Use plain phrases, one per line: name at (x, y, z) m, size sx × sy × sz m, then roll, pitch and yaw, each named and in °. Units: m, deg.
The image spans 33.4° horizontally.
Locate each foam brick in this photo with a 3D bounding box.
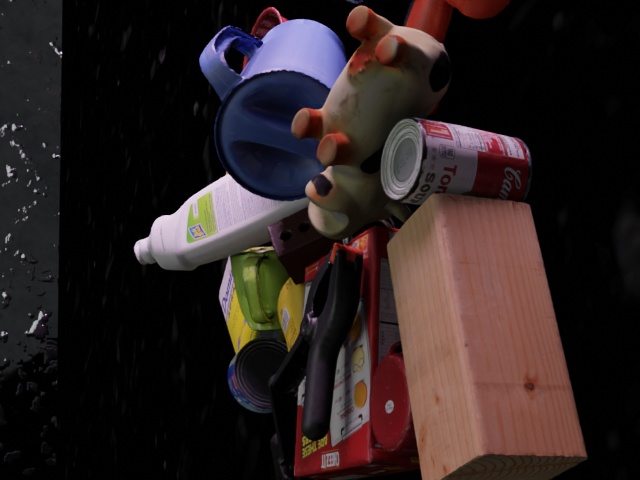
foam brick at (-0.008, 0.001, 1.143) m, size 0.051 × 0.078 × 0.053 m, roll 60°, pitch -174°, yaw -44°

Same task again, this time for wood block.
wood block at (0.121, 0.077, 0.808) m, size 0.090 × 0.090 × 0.206 m, roll 128°, pitch 142°, yaw -53°

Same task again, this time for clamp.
clamp at (-0.028, 0.234, 1.144) m, size 0.210 × 0.036 × 0.164 m, roll 118°, pitch 135°, yaw -71°
clamp at (0.003, 0.091, 0.956) m, size 0.120 × 0.039 × 0.171 m, roll 51°, pitch 127°, yaw 58°

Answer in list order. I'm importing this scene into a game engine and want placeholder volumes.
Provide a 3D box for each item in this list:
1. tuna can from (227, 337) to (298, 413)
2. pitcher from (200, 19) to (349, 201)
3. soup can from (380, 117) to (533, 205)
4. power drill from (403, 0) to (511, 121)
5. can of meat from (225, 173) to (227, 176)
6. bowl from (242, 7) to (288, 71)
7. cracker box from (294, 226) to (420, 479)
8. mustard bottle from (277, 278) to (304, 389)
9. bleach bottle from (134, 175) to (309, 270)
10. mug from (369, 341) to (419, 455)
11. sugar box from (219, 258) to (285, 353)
tuna can at (-0.065, 0.160, 1.256) m, size 0.034 × 0.086 × 0.086 m, roll 133°, pitch 137°, yaw -59°
pitcher at (-0.035, -0.155, 1.106) m, size 0.242 × 0.145 × 0.149 m, roll -83°, pitch -10°, yaw -63°
soup can at (0.108, -0.057, 0.850) m, size 0.069 × 0.102 × 0.068 m, roll -30°, pitch 56°, yaw 59°
power drill at (0.103, -0.157, 0.949) m, size 0.184 × 0.057 × 0.188 m, roll 62°, pitch 141°, yaw 41°
can of meat at (-0.088, -0.100, 1.413) m, size 0.102 × 0.057 × 0.084 m, roll -151°, pitch 71°, yaw -66°
bowl at (-0.049, -0.207, 1.342) m, size 0.162 × 0.055 × 0.162 m, roll -175°, pitch 90°, yaw -68°
cracker box at (0.041, 0.112, 1.005) m, size 0.164 × 0.072 × 0.213 m, roll 147°, pitch 129°, yaw -61°
mustard bottle at (-0.001, 0.132, 1.137) m, size 0.096 × 0.058 × 0.191 m, roll 105°, pitch 158°, yaw -44°
bleach bottle at (-0.103, -0.033, 1.228) m, size 0.251 × 0.068 × 0.102 m, roll -21°, pitch 57°, yaw 20°
mug at (0.090, 0.127, 0.885) m, size 0.117 × 0.081 × 0.093 m, roll -107°, pitch 30°, yaw -44°
sugar box at (-0.090, 0.090, 1.388) m, size 0.176 × 0.048 × 0.093 m, roll -119°, pitch 40°, yaw -53°
